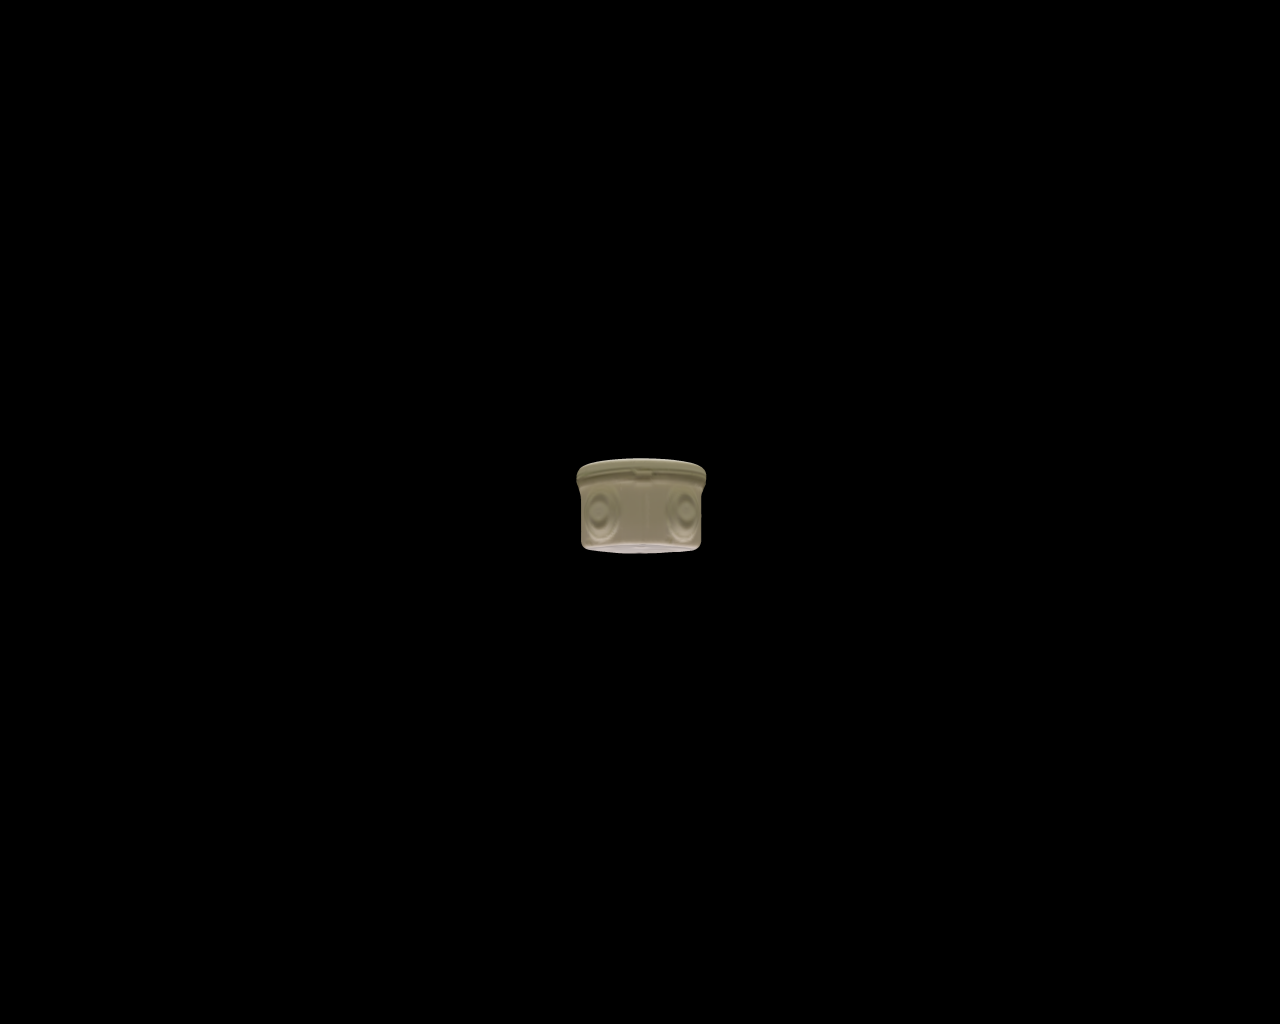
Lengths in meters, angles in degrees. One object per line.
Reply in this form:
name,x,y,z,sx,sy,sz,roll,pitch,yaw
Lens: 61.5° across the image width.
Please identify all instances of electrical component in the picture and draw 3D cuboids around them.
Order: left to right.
electrical component,0.001,-0.003,0.650,0.080,0.051,0.080,0,-6,0
